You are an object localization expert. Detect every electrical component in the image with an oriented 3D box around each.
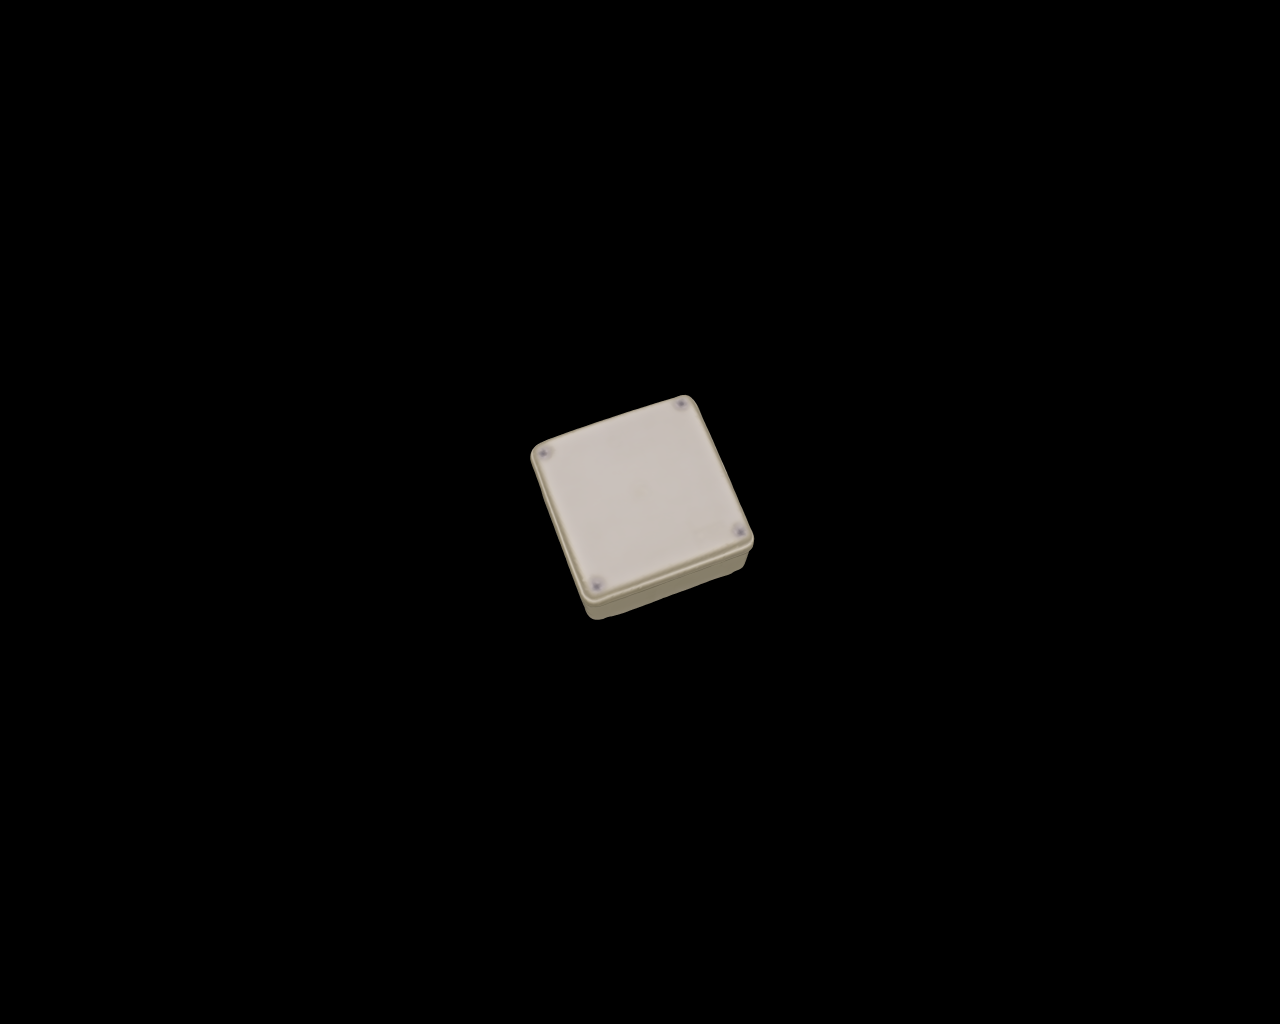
[{"bbox_3d":[0.001,-0.003,0.650,0.109,0.109,0.056,-19,-19,-7],"label":"electrical component"}]
